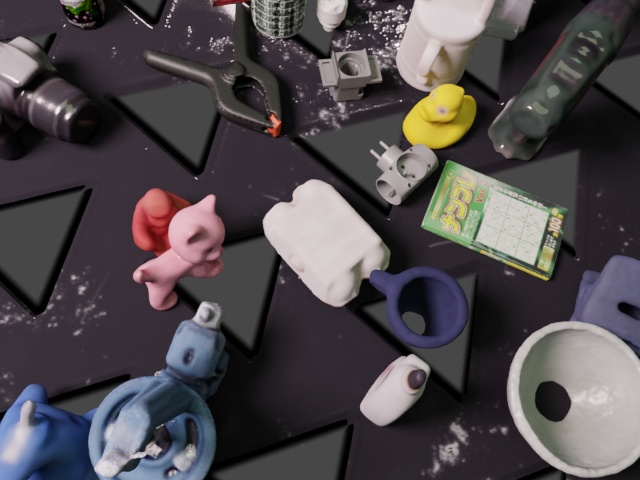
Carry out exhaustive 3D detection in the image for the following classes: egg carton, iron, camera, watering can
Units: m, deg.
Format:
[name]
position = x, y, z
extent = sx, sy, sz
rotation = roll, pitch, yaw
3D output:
[egg carton]
position = 0.006, 0.002, 0.695
extent = 0.107, 0.069, 0.150
rotation = -40, 78, -17
[iron]
position = -0.294, 0.268, 0.529
extent = 0.118, 0.141, 0.258
rotation = 17, 69, 1
[camera]
position = -0.357, -0.168, 0.703
extent = 0.136, 0.101, 0.143
rotation = 29, 70, 5
[watering can]
position = 0.170, -0.299, 0.756
extent = 0.101, 0.194, 0.173
rotation = 4, 69, -4

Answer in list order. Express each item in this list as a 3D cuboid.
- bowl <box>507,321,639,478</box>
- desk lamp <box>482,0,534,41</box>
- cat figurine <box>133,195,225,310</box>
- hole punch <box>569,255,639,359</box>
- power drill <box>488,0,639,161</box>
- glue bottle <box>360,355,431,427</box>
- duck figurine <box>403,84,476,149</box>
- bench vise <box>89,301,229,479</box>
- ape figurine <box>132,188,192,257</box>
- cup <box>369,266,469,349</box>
[bowl]
position = 0.285, 0.181, 0.656
extent = 0.167, 0.075, 0.167
rotation = 2, 70, -5
[desk lamp]
position = 0.292, -0.381, 0.789
extent = 0.203, 0.213, 0.118
rotation = 9, 69, -2
[cat figurine]
position = -0.156, 0.011, 0.650
extent = 0.128, 0.118, 0.067
rotation = -38, 78, -17
[hole punch]
position = 0.374, 0.085, 0.692
extent = 0.108, 0.091, 0.101
rotation = 25, 69, 4
[power drill]
position = 0.300, -0.199, 0.726
extent = 0.075, 0.208, 0.230
rotation = 36, 71, 8
[glue bottle]
position = 0.085, 0.151, 0.594
extent = 0.037, 0.173, 0.078
rotation = 35, 70, 8
[duck figurine]
position = 0.168, -0.176, 0.769
extent = 0.105, 0.086, 0.077
rotation = -23, 74, -13
[bench vise]
position = -0.157, 0.151, 0.544
extent = 0.121, 0.220, 0.207
rotation = 4, 70, -4
[ape figurine]
position = -0.188, -0.029, 0.675
extent = 0.078, 0.092, 0.076
rotation = -21, 73, -13
[cup]
position = 0.103, 0.080, 0.663
extent = 0.117, 0.095, 0.092
rotation = 31, 70, 6
